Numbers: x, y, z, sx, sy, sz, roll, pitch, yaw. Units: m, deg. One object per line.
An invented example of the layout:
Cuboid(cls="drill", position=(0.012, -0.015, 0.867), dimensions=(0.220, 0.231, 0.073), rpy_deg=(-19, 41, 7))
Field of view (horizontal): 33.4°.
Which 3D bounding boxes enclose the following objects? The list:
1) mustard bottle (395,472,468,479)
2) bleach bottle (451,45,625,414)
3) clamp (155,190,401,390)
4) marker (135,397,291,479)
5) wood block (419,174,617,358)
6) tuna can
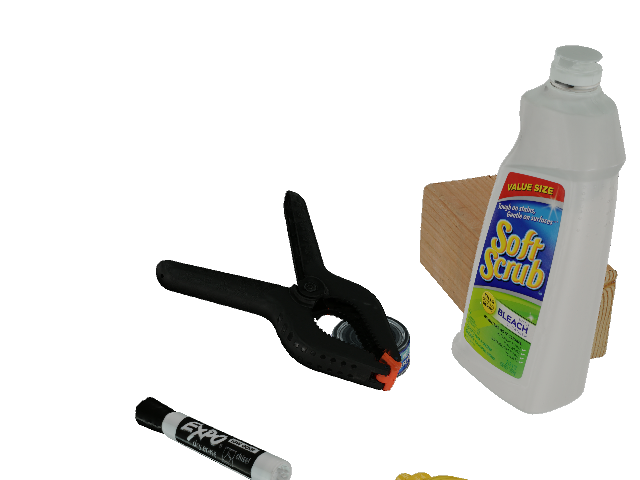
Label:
Cuboid(cls="mustard bottle", position=(0.125, 0.249, 0.902), dimensions=(0.096, 0.058, 0.192), rpy_deg=(-18, 27, -28))
Cuboid(cls="bleach bottle", position=(0.148, -0.010, 0.717), dimensions=(0.068, 0.251, 0.103), rpy_deg=(-16, 35, -28))
Cuboid(cls="clamp", position=(-0.023, 0.051, 0.882), dimensions=(0.164, 0.036, 0.210), rpy_deg=(-25, 57, -32))
Cuboid(cls="marker", position=(-0.068, 0.120, 0.640), dimensions=(0.121, 0.020, 0.020), rpy_deg=(16, 10, 38))
Cuboid(cls="wood block", position=(0.173, 0.023, 0.983), dimensions=(0.090, 0.090, 0.206), rpy_deg=(-8, 29, -16))
Cuboid(cls="tuna can", position=(0.054, 0.114, 1.145), dimensions=(0.086, 0.034, 0.086), rpy_deg=(0, 29, 0))
